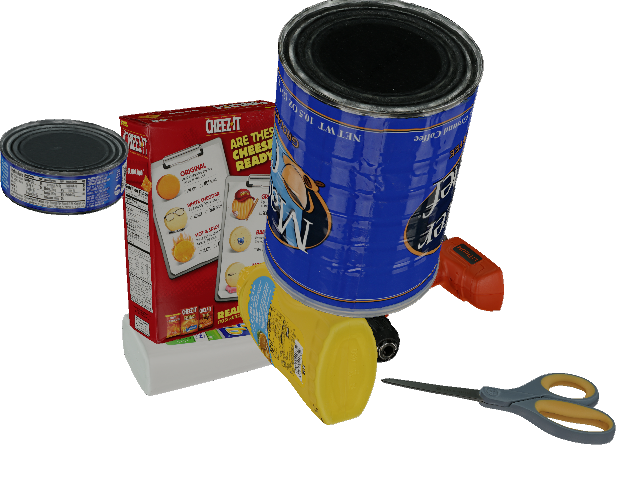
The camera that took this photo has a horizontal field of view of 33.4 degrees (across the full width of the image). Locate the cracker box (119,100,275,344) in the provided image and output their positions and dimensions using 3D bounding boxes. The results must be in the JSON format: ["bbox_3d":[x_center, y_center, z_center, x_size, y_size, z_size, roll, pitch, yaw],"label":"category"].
[{"bbox_3d":[-0.109,-0.022,1.047,0.163,0.214,0.072,-12,20,-36],"label":"cracker box"}]

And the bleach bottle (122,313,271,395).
[{"bbox_3d":[-0.092,0.107,1.221,0.250,0.068,0.103,-10,33,-23],"label":"bleach bottle"}]

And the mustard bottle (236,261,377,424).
[{"bbox_3d":[-0.023,0.068,0.904,0.058,0.096,0.192,-13,29,-25],"label":"mustard bottle"}]

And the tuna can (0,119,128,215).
[{"bbox_3d":[-0.175,-0.051,0.731,0.086,0.034,0.086,7,29,-4],"label":"tuna can"}]

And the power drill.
[{"bbox_3d":[0.091,0.057,1.100,0.187,0.057,0.185,-10,27,-20],"label":"power drill"}]

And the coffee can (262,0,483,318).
[{"bbox_3d":[0.024,-0.043,0.571,0.102,0.140,0.103,4,43,-4],"label":"coffee can"}]

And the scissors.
[{"bbox_3d":[0.162,0.131,0.947,0.202,0.016,0.096,16,29,15],"label":"scissors"}]
